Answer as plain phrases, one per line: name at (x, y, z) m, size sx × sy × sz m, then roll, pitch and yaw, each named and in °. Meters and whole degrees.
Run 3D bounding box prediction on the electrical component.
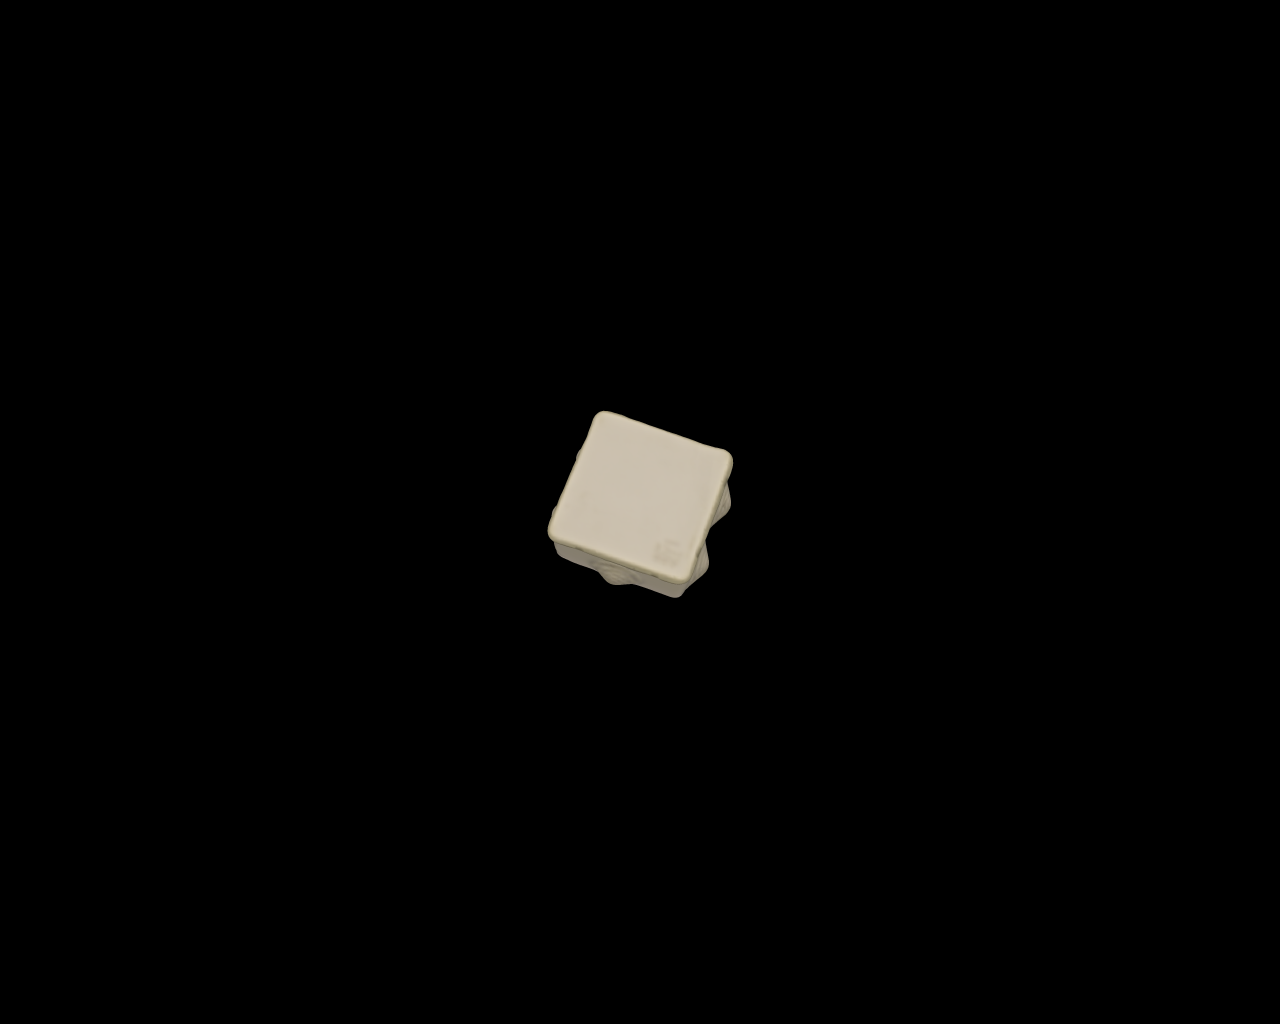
electrical component at (0.001, -0.003, 0.650) m, size 0.100 × 0.100 × 0.048 m, roll 19°, pitch -19°, yaw 7°
